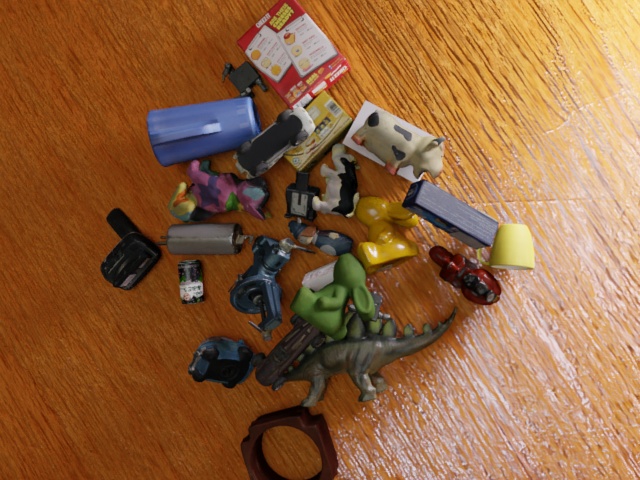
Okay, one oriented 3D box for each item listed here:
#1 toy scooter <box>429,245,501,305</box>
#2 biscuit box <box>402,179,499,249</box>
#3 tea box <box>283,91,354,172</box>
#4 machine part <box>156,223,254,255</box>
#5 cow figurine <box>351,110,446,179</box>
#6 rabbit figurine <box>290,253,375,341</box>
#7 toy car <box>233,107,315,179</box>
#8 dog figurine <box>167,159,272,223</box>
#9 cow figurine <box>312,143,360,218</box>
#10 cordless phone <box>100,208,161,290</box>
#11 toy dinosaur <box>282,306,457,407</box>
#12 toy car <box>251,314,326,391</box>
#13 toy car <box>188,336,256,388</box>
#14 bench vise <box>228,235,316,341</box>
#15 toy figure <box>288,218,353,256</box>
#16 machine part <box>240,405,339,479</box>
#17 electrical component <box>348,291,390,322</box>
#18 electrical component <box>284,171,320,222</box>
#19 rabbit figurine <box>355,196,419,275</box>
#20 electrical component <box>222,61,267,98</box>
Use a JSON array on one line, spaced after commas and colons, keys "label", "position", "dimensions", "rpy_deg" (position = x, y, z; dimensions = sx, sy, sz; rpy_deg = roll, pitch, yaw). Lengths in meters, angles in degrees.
[{"label": "toy scooter", "position": [0.310, 0.077, 1.141], "dimensions": [0.184, 0.135, 0.075], "rpy_deg": [38, 97, 6]}, {"label": "biscuit box", "position": [0.276, -0.054, 1.137], "dimensions": [0.202, 0.059, 0.063], "rpy_deg": [29, 75, -13]}, {"label": "tea box", "position": [-0.012, -0.241, 1.225], "dimensions": [0.169, 0.068, 0.098], "rpy_deg": [-42, 81, 12]}, {"label": "machine part", "position": [-0.275, -0.003, 1.289], "dimensions": [0.243, 0.079, 0.079], "rpy_deg": [-2, 93, 12]}, {"label": "cow figurine", "position": [0.175, -0.197, 1.121], "dimensions": [0.195, 0.085, 0.127], "rpy_deg": [41, 106, 8]}, {"label": "rabbit figurine", "position": [0.041, 0.113, 1.124], "dimensions": [0.159, 0.121, 0.170], "rpy_deg": [33, 85, 19]}, {"label": "toy car", "position": [-0.103, -0.213, 1.186], "dimensions": [0.202, 0.056, 0.073], "rpy_deg": [-35, 88, 14]}, {"label": "dog figurine", "position": [-0.222, -0.088, 1.261], "dimensions": [0.219, 0.108, 0.191], "rpy_deg": [32, 98, 6]}, {"label": "cow figurine", "position": [0.051, -0.135, 1.203], "dimensions": [0.098, 0.068, 0.167], "rpy_deg": [12, 83, 26]}, {"label": "cordless phone", "position": [-0.503, 0.020, 1.347], "dimensions": [0.146, 0.088, 0.184], "rpy_deg": [-46, 72, 11]}, {"label": "toy dinosaur", "position": [0.087, 0.259, 1.215], "dimensions": [0.472, 0.105, 0.198], "rpy_deg": [-12, 87, 7]}, {"label": "toy car", "position": [-0.072, 0.245, 1.197], "dimensions": [0.202, 0.053, 0.089], "rpy_deg": [-47, 66, 10]}, {"label": "toy car", "position": [-0.240, 0.280, 1.278], "dimensions": [0.109, 0.161, 0.103], "rpy_deg": [-63, 37, 15]}, {"label": "bench vise", "position": [-0.119, 0.112, 1.208], "dimensions": [0.223, 0.128, 0.241], "rpy_deg": [-37, 42, 20]}, {"label": "toy figure", "position": [-0.002, -0.006, 1.231], "dimensions": [0.154, 0.058, 0.064], "rpy_deg": [17, 121, -1]}, {"label": "machine part", "position": [-0.070, 0.505, 1.267], "dimensions": [0.201, 0.087, 0.201], "rpy_deg": [-18, 90, 12]}, {"label": "electrical component", "position": [0.112, 0.143, 1.176], "dimensions": [0.094, 0.021, 0.063], "rpy_deg": [15, 77, 10]}, {"label": "electrical component", "position": [-0.041, -0.105, 1.231], "dimensions": [0.075, 0.048, 0.119], "rpy_deg": [8, 114, 12]}, {"label": "rabbit figurine", "position": [0.138, -0.028, 1.186], "dimensions": [0.162, 0.121, 0.173], "rpy_deg": [-26, 69, 9]}, {"label": "electrical component", "position": [-0.183, -0.376, 1.266], "dimensions": [0.078, 0.045, 0.102], "rpy_deg": [-34, 86, 13]}]
